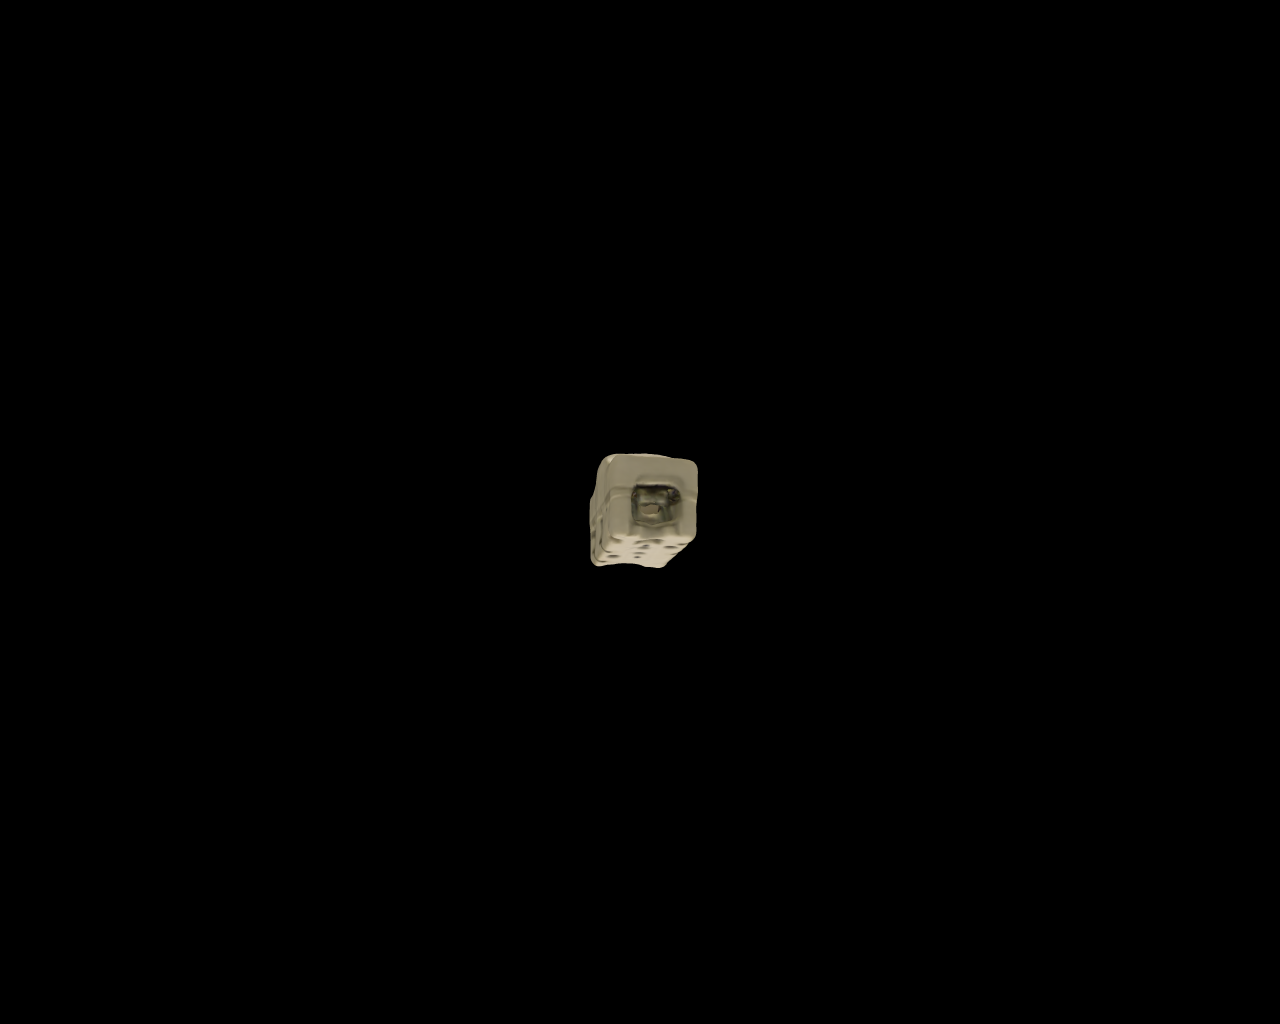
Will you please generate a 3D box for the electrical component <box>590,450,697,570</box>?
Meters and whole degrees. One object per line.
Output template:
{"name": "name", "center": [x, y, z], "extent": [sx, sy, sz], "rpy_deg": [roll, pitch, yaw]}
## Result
{"name": "electrical component", "center": [0.001, -0.003, 0.650], "extent": [0.050, 0.056, 0.089], "rpy_deg": [3, -16, -11]}
